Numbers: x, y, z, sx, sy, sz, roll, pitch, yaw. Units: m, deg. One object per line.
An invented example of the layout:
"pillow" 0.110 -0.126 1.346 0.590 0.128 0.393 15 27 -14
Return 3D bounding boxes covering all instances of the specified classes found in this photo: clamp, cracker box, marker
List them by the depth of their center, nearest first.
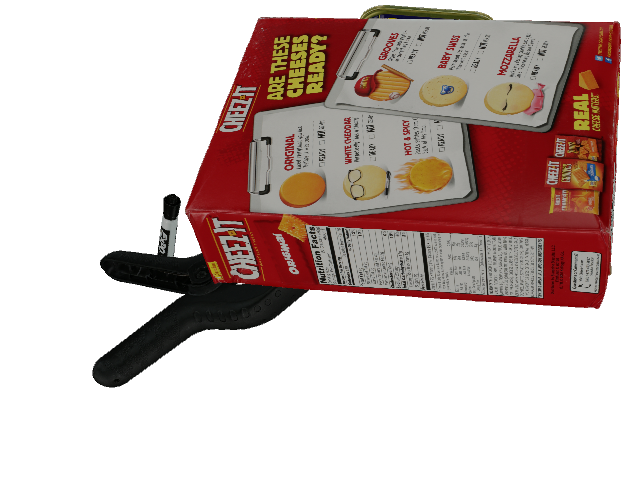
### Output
"cracker box" 0.053 -0.048 0.592 0.214 0.164 0.072 3 -41 15
"clamp" -0.082 0.043 0.738 0.172 0.120 0.039 -11 -40 15
"marker" -0.168 -0.003 1.174 0.020 0.121 0.020 8 42 -7

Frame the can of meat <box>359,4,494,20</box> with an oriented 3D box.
"can of meat" 0.077 -0.119 0.779 0.102 0.084 0.057 4 -29 0
